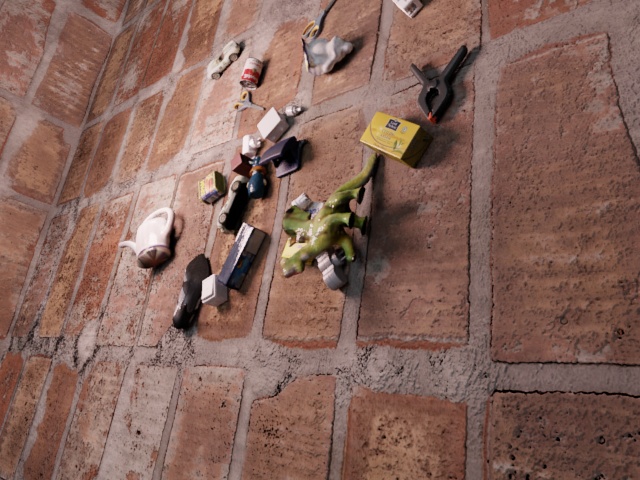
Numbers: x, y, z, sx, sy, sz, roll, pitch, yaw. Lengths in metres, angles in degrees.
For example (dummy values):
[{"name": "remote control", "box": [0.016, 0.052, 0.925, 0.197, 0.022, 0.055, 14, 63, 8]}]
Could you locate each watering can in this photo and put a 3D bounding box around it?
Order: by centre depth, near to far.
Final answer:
[{"name": "watering can", "box": [-0.672, 0.015, 1.993, 0.343, 0.103, 0.229, -33, 50, 26]}]

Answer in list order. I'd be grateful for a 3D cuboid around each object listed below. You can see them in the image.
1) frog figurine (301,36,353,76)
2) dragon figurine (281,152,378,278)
[{"name": "frog figurine", "box": [0.027, -0.605, 1.676, 0.159, 0.120, 0.141, -10, 47, 0]}, {"name": "dragon figurine", "box": [0.004, -0.068, 1.344, 0.242, 0.119, 0.419, 1, 52, 26]}]
